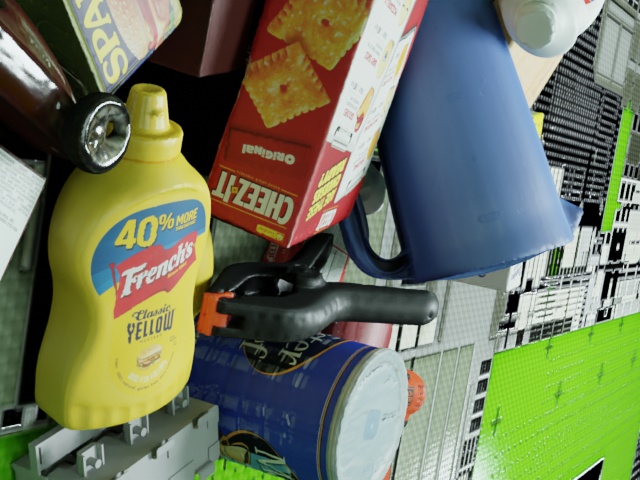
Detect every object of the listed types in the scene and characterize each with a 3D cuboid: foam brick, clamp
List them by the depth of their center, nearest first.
[{"bbox_3d":[-0.071,-0.140,0.621,0.051,0.053,0.078,-28,137,-59],"label":"foam brick"},{"bbox_3d":[-0.003,0.039,0.712,0.171,0.120,0.039,-21,123,-50],"label":"clamp"}]

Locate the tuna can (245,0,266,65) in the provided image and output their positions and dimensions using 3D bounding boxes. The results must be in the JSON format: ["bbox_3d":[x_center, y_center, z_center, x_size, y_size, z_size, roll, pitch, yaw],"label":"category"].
[{"bbox_3d":[-0.050,-0.156,0.688,0.086,0.034,0.086,-31,127,-54],"label":"tuna can"}]

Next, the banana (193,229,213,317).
[{"bbox_3d":[-0.100,-0.015,0.647,0.069,0.037,0.198,-51,142,-41],"label":"banana"}]

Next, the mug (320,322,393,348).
[{"bbox_3d":[0.006,0.088,0.827,0.117,0.093,0.081,55,48,-61],"label":"mug"}]

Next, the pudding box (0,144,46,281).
[{"bbox_3d":[-0.186,-0.003,0.494,0.090,0.039,0.113,46,58,-55],"label":"pudding box"}]

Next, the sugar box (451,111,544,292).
[{"bbox_3d":[0.162,-0.044,1.059,0.048,0.093,0.176,-17,116,-58],"label":"sugar box"}]

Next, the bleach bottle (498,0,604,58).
[{"bbox_3d":[0.187,-0.198,0.857,0.102,0.068,0.250,54,29,-14],"label":"bleach bottle"}]

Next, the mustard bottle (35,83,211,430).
[{"bbox_3d":[-0.105,0.007,0.589,0.096,0.058,0.192,-16,125,-45],"label":"mustard bottle"}]

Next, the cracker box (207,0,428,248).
[{"bbox_3d":[0.006,-0.114,0.694,0.164,0.072,0.214,-27,139,-73],"label":"cracker box"}]

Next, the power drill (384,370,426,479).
[{"bbox_3d":[0.034,0.200,0.955,0.184,0.057,0.187,20,83,-62],"label":"power drill"}]

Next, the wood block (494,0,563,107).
[{"bbox_3d":[0.147,-0.157,0.991,0.205,0.091,0.090,-53,142,-38],"label":"wood block"}]

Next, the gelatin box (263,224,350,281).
[{"bbox_3d":[-0.006,0.001,0.836,0.089,0.030,0.073,34,72,-59],"label":"gelatin box"}]

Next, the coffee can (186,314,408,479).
[{"bbox_3d":[-0.025,0.108,0.722,0.102,0.140,0.103,-31,127,-54],"label":"coffee can"}]

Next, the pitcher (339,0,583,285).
[{"bbox_3d":[0.090,-0.090,0.819,0.149,0.145,0.243,-15,88,-55],"label":"pitcher"}]

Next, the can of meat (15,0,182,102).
[{"bbox_3d":[-0.122,-0.126,0.546,0.083,0.058,0.102,-57,146,-38],"label":"can of meat"}]
